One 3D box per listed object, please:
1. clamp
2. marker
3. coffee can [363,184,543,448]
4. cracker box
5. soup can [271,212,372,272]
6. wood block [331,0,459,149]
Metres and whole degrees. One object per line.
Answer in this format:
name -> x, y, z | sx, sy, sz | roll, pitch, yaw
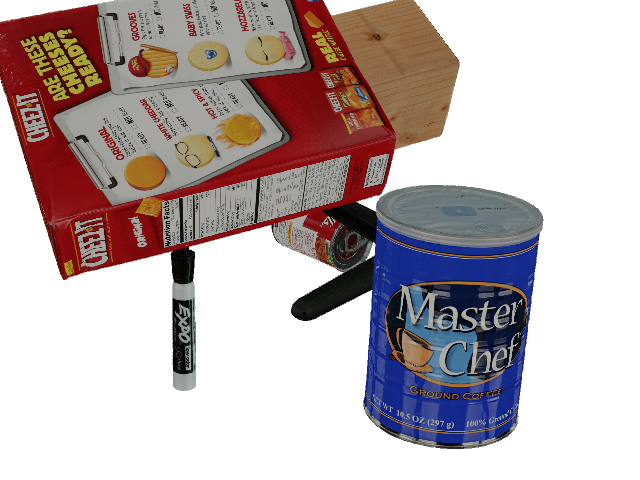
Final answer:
clamp -> 0.071, 0.016, 1.018 | 0.210, 0.164, 0.036 | 6, -39, 8
marker -> -0.107, 0.061, 0.837 | 0.020, 0.121, 0.020 | 2, 21, -1
coffee can -> 0.082, 0.046, 0.680 | 0.103, 0.140, 0.103 | 2, 20, -1
cracker box -> -0.082, -0.080, 0.677 | 0.213, 0.164, 0.072 | -16, -32, -15
soup can -> 0.002, -0.011, 1.222 | 0.068, 0.068, 0.102 | 0, 17, -46
wood block -> -0.003, -0.118, 0.874 | 0.205, 0.091, 0.090 | -18, -33, -19
